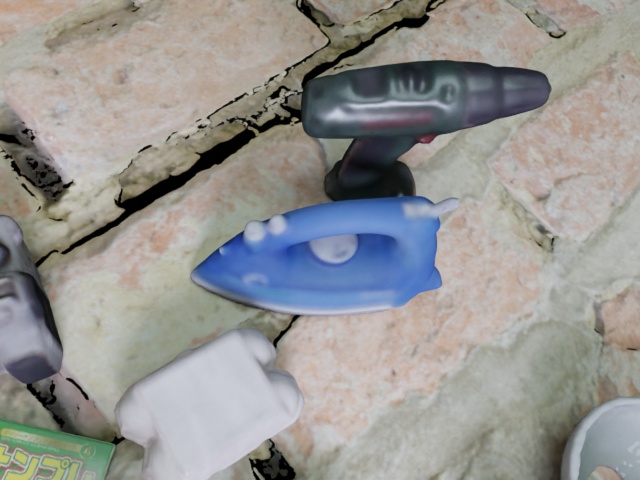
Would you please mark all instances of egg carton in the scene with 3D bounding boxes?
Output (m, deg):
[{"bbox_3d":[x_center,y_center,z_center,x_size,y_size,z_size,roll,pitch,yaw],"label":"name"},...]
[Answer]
[{"bbox_3d":[-0.096,0.146,0.507,0.150,0.069,0.107,-29,74,-23],"label":"egg carton"}]

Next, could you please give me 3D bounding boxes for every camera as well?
[{"bbox_3d":[-0.307,0.062,0.483,0.137,0.100,0.143,-20,71,-20],"label":"camera"}]

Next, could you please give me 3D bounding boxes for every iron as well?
[{"bbox_3d":[0.005,0.002,0.558,0.259,0.141,0.118,-5,66,-15],"label":"iron"}]

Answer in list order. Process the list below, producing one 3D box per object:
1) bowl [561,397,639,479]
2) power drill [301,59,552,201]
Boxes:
[{"bbox_3d":[0.296,0.240,0.547,0.167,0.074,0.167,5,64,-10],"label":"bowl"},{"bbox_3d":[0.087,-0.105,0.591,0.230,0.208,0.075,-1,65,-13],"label":"power drill"}]
